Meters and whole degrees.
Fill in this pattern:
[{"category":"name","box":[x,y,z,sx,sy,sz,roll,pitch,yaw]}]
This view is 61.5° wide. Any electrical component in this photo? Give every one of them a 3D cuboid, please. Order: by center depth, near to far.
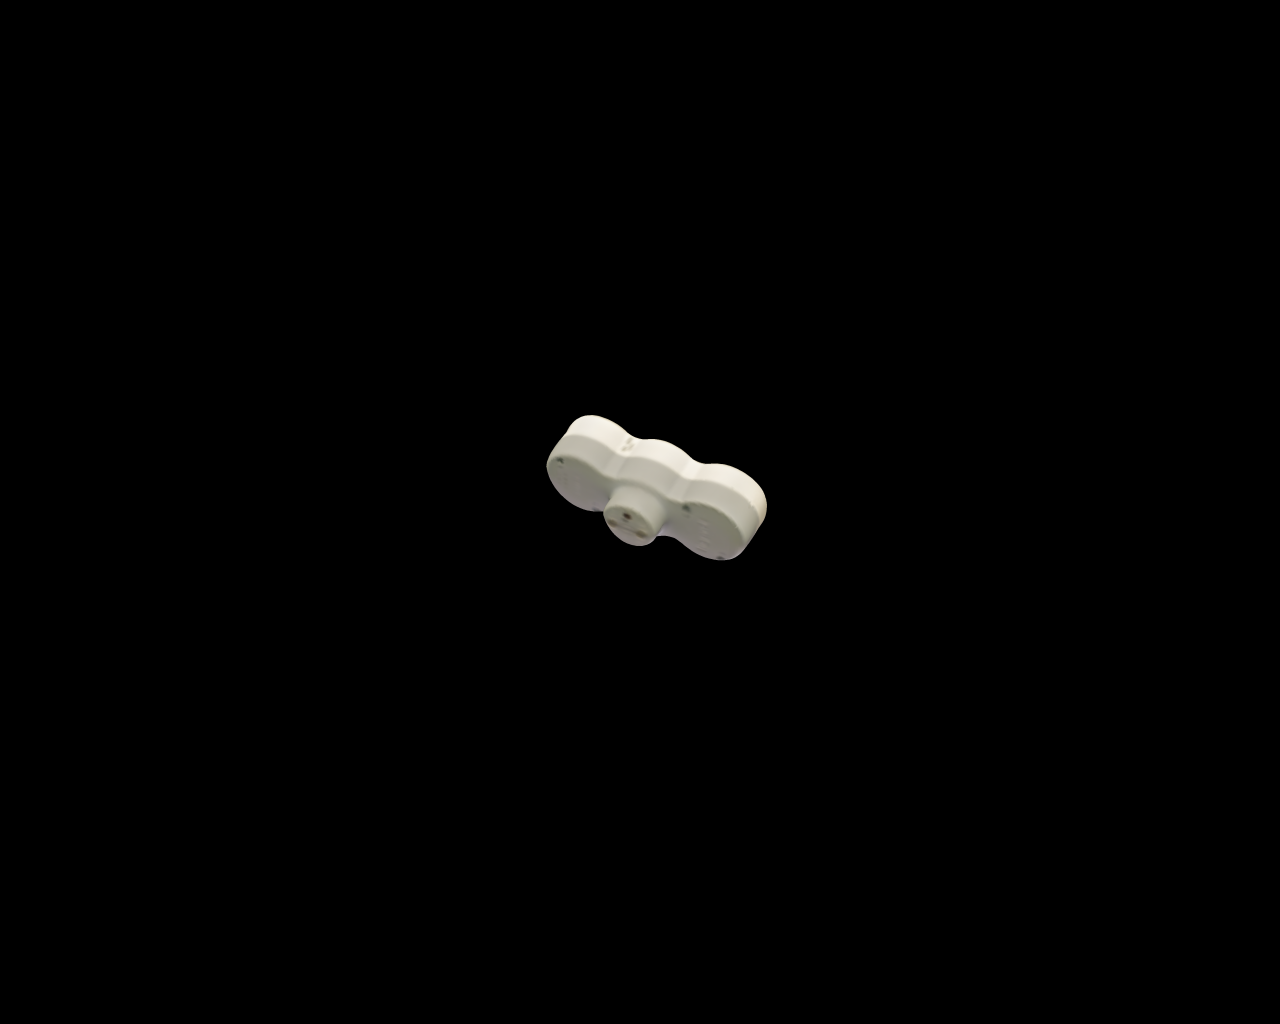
[{"category":"electrical component","box":[0.001,-0.003,0.650,0.138,0.074,0.052,22,-38,18]}]
